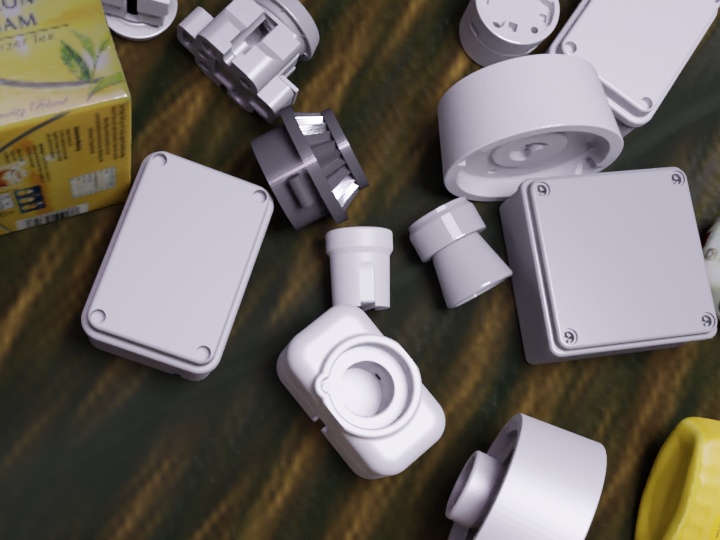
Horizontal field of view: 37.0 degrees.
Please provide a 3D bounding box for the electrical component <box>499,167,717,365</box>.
[{"bbox_3d":[0.151,-0.002,0.663,0.109,0.056,0.108,-6,78,-13],"label":"electrical component"}]

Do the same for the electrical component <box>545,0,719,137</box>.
[{"bbox_3d":[0.173,-0.149,0.703,0.078,0.057,0.113,36,72,-2],"label":"electrical component"}]

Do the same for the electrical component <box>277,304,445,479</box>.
[{"bbox_3d":[0.000,0.069,0.612,0.054,0.059,0.095,-38,87,-18],"label":"electrical component"}]

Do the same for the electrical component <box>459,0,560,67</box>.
[{"bbox_3d":[0.094,-0.161,0.694,0.055,0.047,0.055,3,76,-11],"label":"electrical component"}]

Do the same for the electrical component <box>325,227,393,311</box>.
[{"bbox_3d":[0.000,0.000,0.640,0.040,0.040,0.046,0,82,-12],"label":"electrical component"}]

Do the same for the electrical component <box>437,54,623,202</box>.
[{"bbox_3d":[0.098,-0.090,0.649,0.108,0.108,0.060,-5,72,-13],"label":"electrical component"}]

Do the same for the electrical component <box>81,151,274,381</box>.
[{"bbox_3d":[-0.102,-0.002,0.608,0.078,0.057,0.113,20,73,-7],"label":"electrical component"}]

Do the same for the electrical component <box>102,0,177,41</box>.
[{"bbox_3d":[-0.133,-0.168,0.643,0.066,0.055,0.048,13,74,-9],"label":"electrical component"}]

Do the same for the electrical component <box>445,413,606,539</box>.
[{"bbox_3d":[0.083,0.131,0.592,0.060,0.108,0.108,27,73,1],"label":"electrical component"}]

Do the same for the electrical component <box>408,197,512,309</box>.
[{"bbox_3d":[0.060,-0.010,0.652,0.045,0.045,0.055,-27,83,-17],"label":"electrical component"}]

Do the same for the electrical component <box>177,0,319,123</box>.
[{"bbox_3d":[-0.062,-0.137,0.651,0.078,0.058,0.057,42,75,0],"label":"electrical component"}]
